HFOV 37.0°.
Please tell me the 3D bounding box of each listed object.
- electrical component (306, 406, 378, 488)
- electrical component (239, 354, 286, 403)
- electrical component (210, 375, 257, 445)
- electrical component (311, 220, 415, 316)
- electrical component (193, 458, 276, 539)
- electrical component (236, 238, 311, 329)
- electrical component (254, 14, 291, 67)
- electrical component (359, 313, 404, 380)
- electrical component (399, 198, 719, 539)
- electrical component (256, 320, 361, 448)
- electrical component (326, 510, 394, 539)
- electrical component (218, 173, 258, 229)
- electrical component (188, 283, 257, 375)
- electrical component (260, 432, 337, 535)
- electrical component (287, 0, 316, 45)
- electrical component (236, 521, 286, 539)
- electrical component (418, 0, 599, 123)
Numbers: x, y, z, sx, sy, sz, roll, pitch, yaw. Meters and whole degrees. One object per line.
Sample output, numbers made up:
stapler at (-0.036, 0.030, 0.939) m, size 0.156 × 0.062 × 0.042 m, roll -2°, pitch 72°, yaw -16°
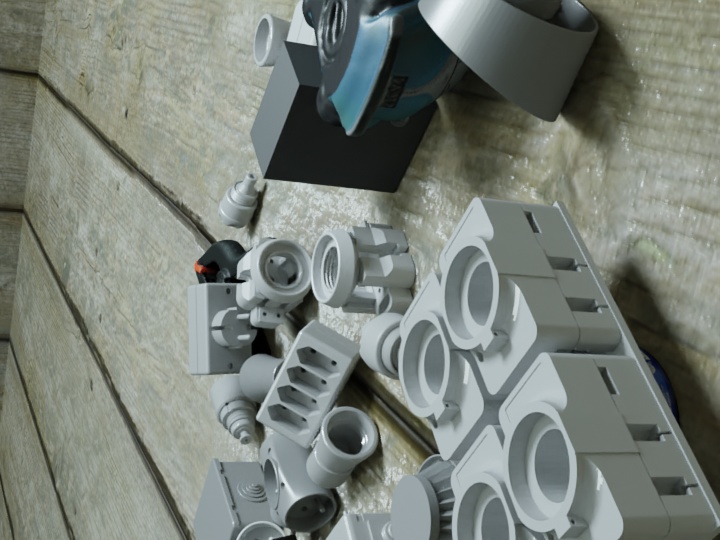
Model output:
electrical component at (-0.017, 0.138, 0.817) m, size 0.065 × 0.044 × 0.044 m, roll 118°, pitch 146°, yaw -50°
electrical component at (-0.073, 0.095, 0.944) m, size 0.065 × 0.044 × 0.044 m, roll -9°, pitch 78°, yaw 59°
electrical component at (-0.118, 0.136, 1.033) m, size 0.078 × 0.040 × 0.040 m, roll -118°, pitch 40°, yaw -48°
electrical component at (0.000, 0.000, 0.782) m, size 0.058 × 0.057 × 0.078 m, roll 121°, pitch 144°, yaw -44°
electrical component at (-0.114, 0.235, 0.999) m, size 0.099 × 0.048 × 0.099 m, roll -120°, pitch 42°, yaw -50°
electrical component at (-0.074, 0.006, 0.938) m, size 0.057 × 0.058 × 0.078 m, roll 144°, pitch 130°, yaw -61°
electrical component at (-0.053, -0.190, 0.913) m, size 0.044 × 0.065 × 0.044 m, roll -176°, pitch 90°, yaw -65°
electrical component at (0.029, 0.054, 0.729) m, size 0.062 × 0.043 × 0.043 m, roll 20°, pitch 104°, yaw 63°
electrical component at (0.080, 0.067, 0.512) m, size 0.105 × 0.060 × 0.186 m, roll 118°, pitch 146°, yaw -41°
electrical component at (-0.034, 0.084, 0.848) m, size 0.083 × 0.047 × 0.076 m, roll -63°, pitch -6°, yaw 17°
electrical component at (0.011, 0.204, 0.720) m, size 0.096 × 0.062 × 0.061 m, roll 119°, pitch 145°, yaw -42°
electrical component at (-0.117, -0.072, 1.071) m, size 0.061 × 0.035 × 0.035 m, roll -59°, pitch 36°, yaw 40°
electrical component at (-0.119, 0.053, 0.980) m, size 0.076 × 0.047 × 0.083 m, roll -9°, pitch 82°, yaw 54°
electrical component at (-0.054, 0.185, 0.884) m, size 0.077 × 0.044 × 0.079 m, roll -121°, pitch 33°, yaw -50°
electrical component at (-0.028, -0.166, 0.871) m, size 0.059 × 0.054 × 0.095 m, roll -120°, pitch 42°, yaw -51°
electrical component at (-0.066, 0.249, 0.888) m, size 0.079 × 0.044 × 0.077 m, roll 45°, pitch 165°, yaw 17°
electrical component at (0.080, -0.131, 0.591) m, size 0.064 × 0.099 × 0.099 m, roll -61°, pitch 34°, yaw 31°
